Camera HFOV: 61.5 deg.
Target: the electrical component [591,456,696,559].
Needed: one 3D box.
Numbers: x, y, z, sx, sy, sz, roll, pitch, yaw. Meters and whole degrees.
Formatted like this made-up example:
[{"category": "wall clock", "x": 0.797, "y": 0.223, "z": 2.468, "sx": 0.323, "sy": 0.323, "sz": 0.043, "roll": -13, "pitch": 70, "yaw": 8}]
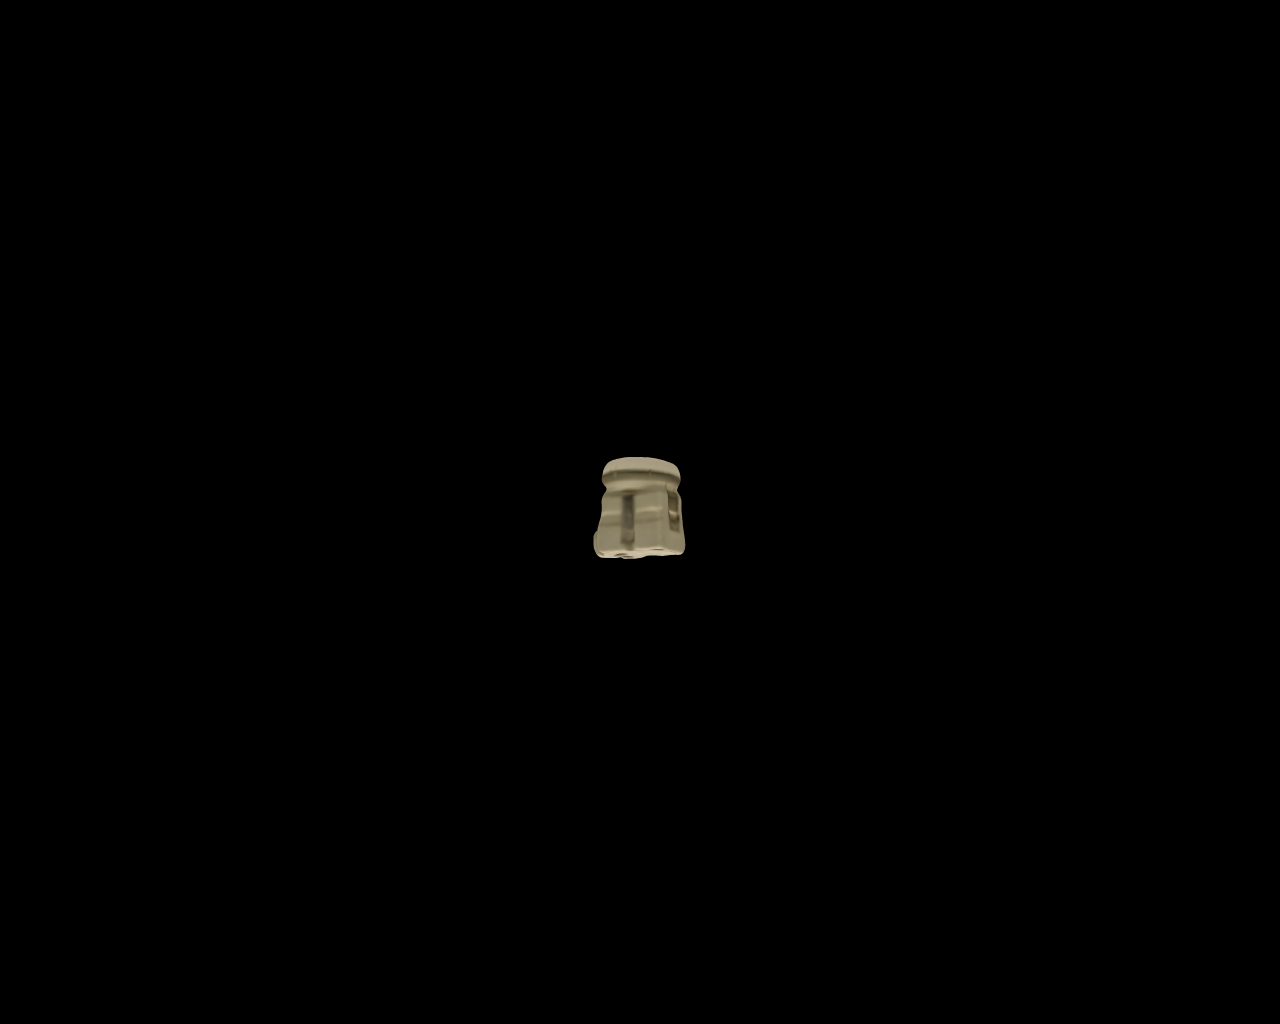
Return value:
[{"category": "electrical component", "x": 0.001, "y": -0.003, "z": 0.650, "sx": 0.066, "sy": 0.055, "sz": 0.048, "roll": -5, "pitch": -11, "yaw": 24}]
